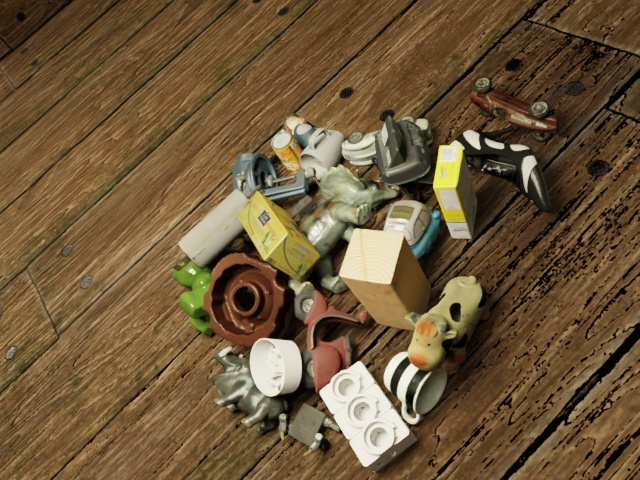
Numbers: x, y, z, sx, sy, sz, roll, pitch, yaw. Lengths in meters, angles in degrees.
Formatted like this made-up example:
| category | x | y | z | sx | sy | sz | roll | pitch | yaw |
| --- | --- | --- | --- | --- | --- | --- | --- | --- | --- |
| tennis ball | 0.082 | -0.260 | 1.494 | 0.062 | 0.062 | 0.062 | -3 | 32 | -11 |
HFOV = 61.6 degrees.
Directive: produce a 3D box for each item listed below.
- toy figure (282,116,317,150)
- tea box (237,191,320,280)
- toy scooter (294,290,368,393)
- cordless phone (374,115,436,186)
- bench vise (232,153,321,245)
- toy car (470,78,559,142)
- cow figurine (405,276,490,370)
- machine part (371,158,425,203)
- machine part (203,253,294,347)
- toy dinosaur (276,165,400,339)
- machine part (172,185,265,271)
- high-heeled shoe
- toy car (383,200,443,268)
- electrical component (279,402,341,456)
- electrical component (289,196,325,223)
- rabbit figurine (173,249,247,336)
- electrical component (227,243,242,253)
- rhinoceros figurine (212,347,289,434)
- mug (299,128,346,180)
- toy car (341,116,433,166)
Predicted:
| category | x | y | z | sx | sy | sz | roll | pitch | yaw |
| --- | --- | --- | --- | --- | --- | --- | --- | --- | --- |
| toy figure | -0.046 | -0.265 | 1.317 | 0.064 | 0.057 | 0.155 | -13 | 41 | -31 |
| tea box | -0.082 | -0.010 | 1.021 | 0.068 | 0.098 | 0.170 | -49 | 42 | 8 |
| toy scooter | 0.025 | 0.181 | 0.977 | 0.135 | 0.075 | 0.184 | -2 | 79 | -7 |
| cordless phone | 0.209 | -0.171 | 1.088 | 0.184 | 0.088 | 0.147 | 8 | 49 | -16 |
| bench vise | -0.119 | -0.106 | 1.211 | 0.241 | 0.128 | 0.223 | -11 | 60 | 23 |
| toy car | 0.387 | -0.260 | 1.086 | 0.053 | 0.089 | 0.202 | -44 | 53 | -6 |
| cow figurine | 0.206 | 0.132 | 0.866 | 0.086 | 0.127 | 0.195 | 16 | 47 | 37 |
| machine part | 0.168 | -0.126 | 1.115 | 0.139 | 0.084 | 0.039 | 58 | 133 | 33 |
| machine part | -0.135 | 0.113 | 1.016 | 0.180 | 0.056 | 0.179 | -3 | 83 | 22 |
| toy dinosaur | -0.003 | 0.004 | 1.093 | 0.405 | 0.131 | 0.192 | -46 | 40 | -2 |
| machine part | -0.204 | -0.023 | 1.101 | 0.243 | 0.079 | 0.079 | -45 | 52 | -6 |
| high-heeled shoe | 0.337 | -0.130 | 1.035 | 0.145 | 0.086 | 0.249 | -23 | 49 | 15 |
| toy car | 0.162 | -0.022 | 1.018 | 0.109 | 0.102 | 0.162 | 9 | 48 | 32 |
| electrical component | -0.022 | 0.327 | 0.934 | 0.102 | 0.045 | 0.078 | 24 | 74 | 35 |
| electrical component | -0.027 | -0.066 | 1.174 | 0.094 | 0.063 | 0.021 | -41 | 51 | -5 |
| rabbit figurine | -0.246 | 0.087 | 1.144 | 0.159 | 0.121 | 0.170 | -41 | 55 | -11 |
| electrical component | -0.238 | 0.022 | 1.229 | 0.119 | 0.047 | 0.075 | 17 | 69 | 34 |
| rhinoceros figurine | -0.140 | 0.273 | 1.007 | 0.191 | 0.073 | 0.112 | 33 | 79 | 36 |
| mug | 0.009 | -0.209 | 1.227 | 0.081 | 0.109 | 0.107 | 14 | 54 | 36 |
| toy car | 0.146 | -0.213 | 1.179 | 0.202 | 0.073 | 0.056 | -15 | 55 | 16 |
